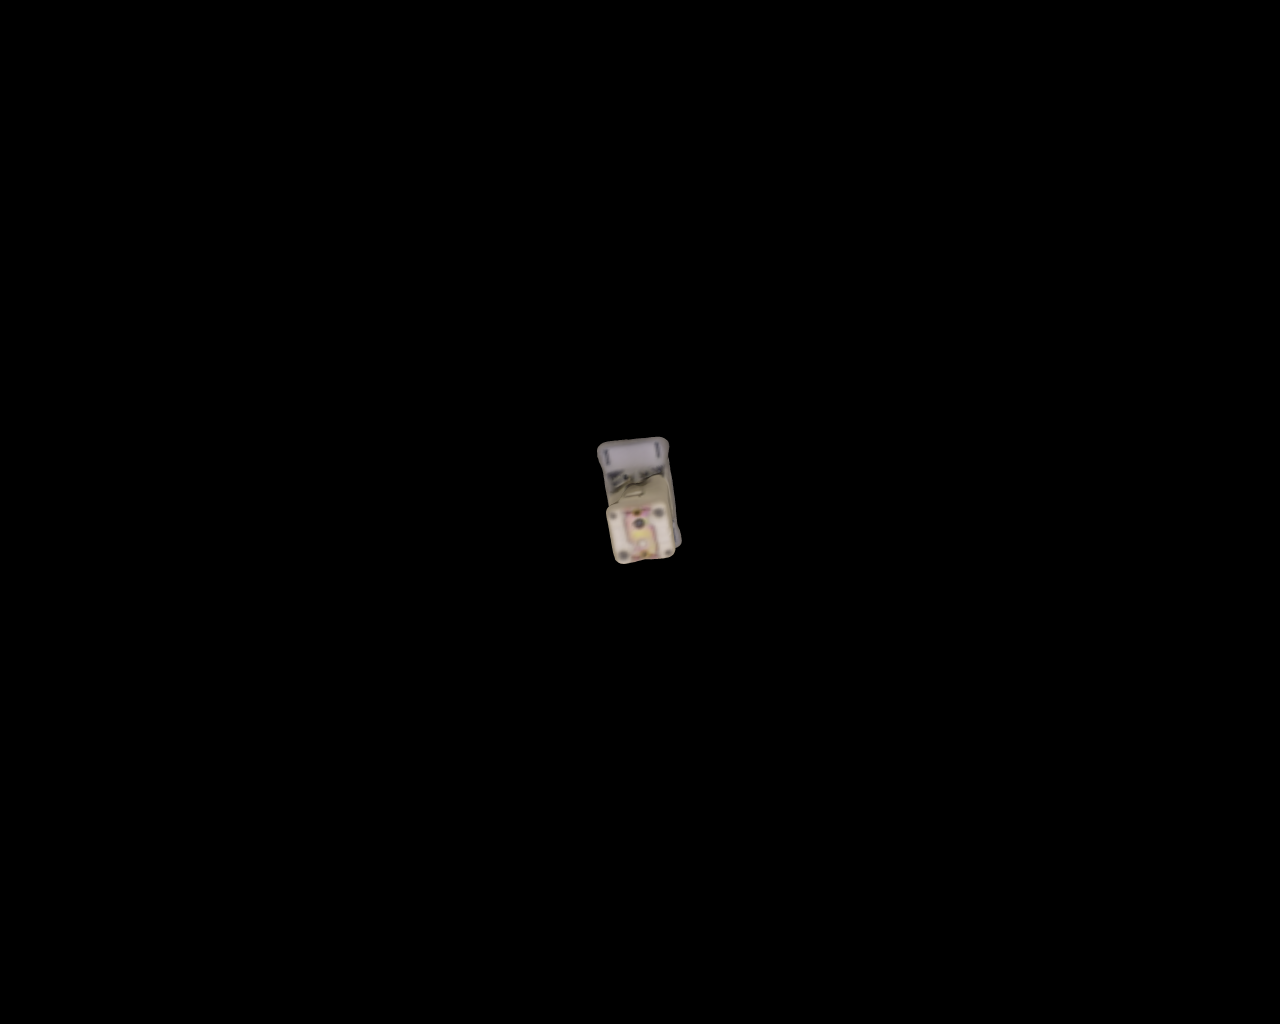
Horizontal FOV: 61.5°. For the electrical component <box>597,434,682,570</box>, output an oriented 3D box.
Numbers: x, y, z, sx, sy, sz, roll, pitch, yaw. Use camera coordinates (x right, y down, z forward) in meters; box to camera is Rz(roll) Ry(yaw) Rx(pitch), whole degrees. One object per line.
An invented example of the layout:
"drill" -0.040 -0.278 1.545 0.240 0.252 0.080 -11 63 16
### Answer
"electrical component" 0.001 -0.003 0.650 0.042 0.080 0.064 -7 32 5
